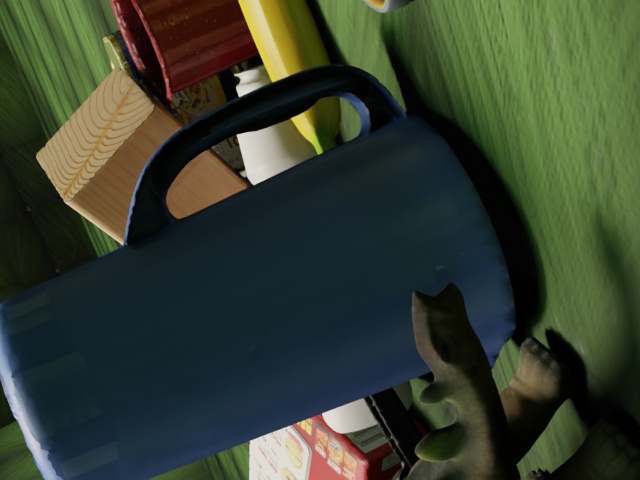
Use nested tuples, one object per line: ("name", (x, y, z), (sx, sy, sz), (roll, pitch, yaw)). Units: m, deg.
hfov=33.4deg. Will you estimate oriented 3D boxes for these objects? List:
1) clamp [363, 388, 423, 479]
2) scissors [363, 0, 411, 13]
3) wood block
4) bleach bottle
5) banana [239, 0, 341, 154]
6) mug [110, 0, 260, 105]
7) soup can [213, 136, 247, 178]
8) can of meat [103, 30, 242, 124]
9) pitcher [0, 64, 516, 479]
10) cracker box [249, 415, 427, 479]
("clamp", (0.061, 0.148, 0.682), (0.120, 0.171, 0.039), (-69, 24, 9))
("scissors", (-0.012, -0.195, 0.515), (0.202, 0.016, 0.096), (57, 163, 21))
("wood block", (-0.095, -0.021, 0.796), (0.205, 0.091, 0.090), (42, -178, -38))
("bleach bottle", (-0.005, 0.001, 0.736), (0.102, 0.068, 0.251), (-112, 3, -78))
("banana", (-0.025, -0.138, 0.611), (0.198, 0.037, 0.070), (67, 170, -11))
("mug", (-0.087, -0.144, 0.729), (0.093, 0.081, 0.117), (57, 164, 22))
("soup can", (-0.104, -0.092, 0.903), (0.102, 0.068, 0.069), (62, 166, 2))
("can of meat", (-0.111, -0.130, 0.834), (0.102, 0.083, 0.057), (66, 166, -12))
("pitcher", (-0.038, 0.028, 0.543), (0.145, 0.242, 0.149), (80, 165, -52))
("cracker box", (0.010, 0.208, 0.895), (0.164, 0.072, 0.214), (36, 134, 45))
